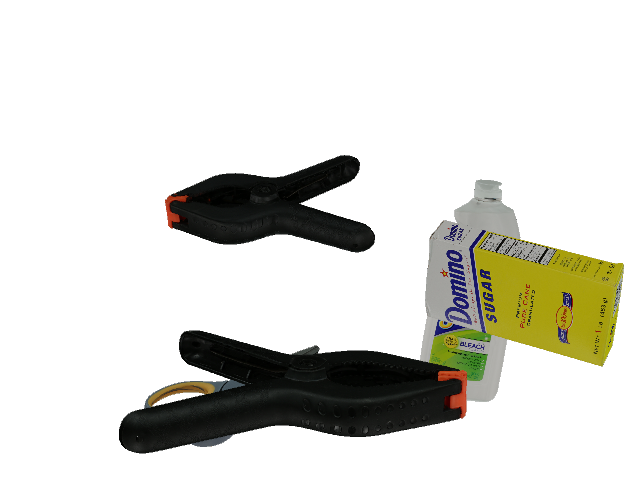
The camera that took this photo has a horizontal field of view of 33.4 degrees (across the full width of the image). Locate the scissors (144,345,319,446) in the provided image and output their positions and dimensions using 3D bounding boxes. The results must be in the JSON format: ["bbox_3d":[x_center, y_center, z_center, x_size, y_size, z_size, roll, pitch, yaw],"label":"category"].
[{"bbox_3d":[-0.066,0.146,1.009,0.201,0.016,0.096,-11,33,-28],"label":"scissors"}]

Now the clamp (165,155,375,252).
[{"bbox_3d":[-0.039,-0.034,0.885,0.171,0.039,0.120,4,31,2],"label":"clamp"}]

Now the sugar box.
[{"bbox_3d":[0.186,0.048,0.993,0.176,0.093,0.048,13,33,22],"label":"sugar box"}]

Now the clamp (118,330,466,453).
[{"bbox_3d":[-0.013,0.092,0.690,0.210,0.036,0.164,-1,15,-1],"label":"clamp"}]

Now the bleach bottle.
[{"bbox_3d":[0.170,0.054,1.225,0.103,0.251,0.068,9,15,16],"label":"bleach bottle"}]
